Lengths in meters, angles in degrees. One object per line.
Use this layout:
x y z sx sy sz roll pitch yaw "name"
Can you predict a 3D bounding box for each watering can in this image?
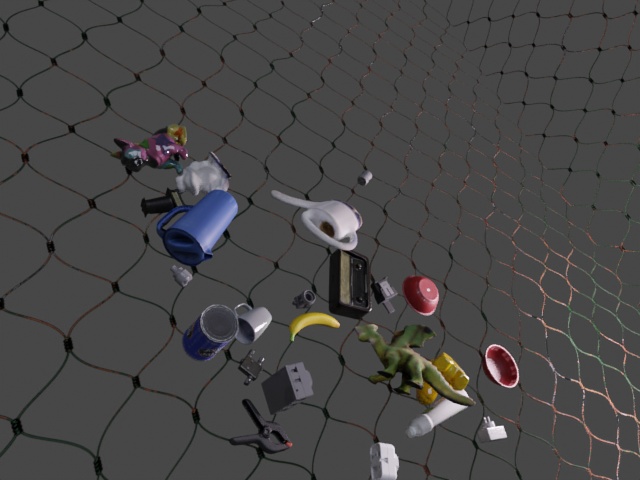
0.006 -0.091 1.814 0.351 0.102 0.227 40 35 18 "watering can"

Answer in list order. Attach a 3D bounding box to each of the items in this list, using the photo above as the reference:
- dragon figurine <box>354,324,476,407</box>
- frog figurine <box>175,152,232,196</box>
0.290 0.355 1.593 0.411 0.119 0.248 13 49 20 "dragon figurine"
-0.373 -0.188 1.640 0.160 0.122 0.137 -36 92 -10 "frog figurine"
